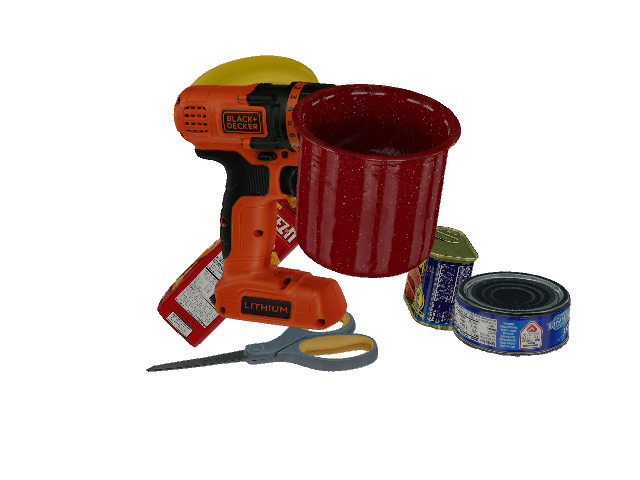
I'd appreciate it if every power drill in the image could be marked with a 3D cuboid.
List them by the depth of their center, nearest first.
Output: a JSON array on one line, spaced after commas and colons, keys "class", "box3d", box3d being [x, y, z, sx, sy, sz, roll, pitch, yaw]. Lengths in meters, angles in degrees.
[{"class": "power drill", "box3d": [-0.021, -0.029, 0.819, 0.185, 0.188, 0.057, 5, 18, 24]}]

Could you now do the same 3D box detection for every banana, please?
[{"class": "banana", "box3d": [-0.071, -0.157, 1.089, 0.197, 0.070, 0.037, -13, -37, -37]}]

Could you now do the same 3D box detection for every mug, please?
[{"class": "mug", "box3d": [0.032, -0.038, 0.613, 0.093, 0.081, 0.117, 14, 34, 15]}]

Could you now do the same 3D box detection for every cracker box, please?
[{"class": "cracker box", "box3d": [-0.079, 0.005, 1.232, 0.214, 0.072, 0.164, -45, 4, 26]}]

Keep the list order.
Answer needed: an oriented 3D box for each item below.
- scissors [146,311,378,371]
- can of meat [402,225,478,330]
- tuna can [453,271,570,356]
[{"class": "scissors", "box3d": [-0.049, 0.091, 0.961, 0.202, 0.016, 0.096, 0, 27, 1]}, {"class": "can of meat", "box3d": [0.126, 0.039, 1.141, 0.057, 0.084, 0.102, 7, 18, -7]}, {"class": "tuna can", "box3d": [0.143, 0.053, 0.795, 0.086, 0.034, 0.086, 0, 20, 0]}]
